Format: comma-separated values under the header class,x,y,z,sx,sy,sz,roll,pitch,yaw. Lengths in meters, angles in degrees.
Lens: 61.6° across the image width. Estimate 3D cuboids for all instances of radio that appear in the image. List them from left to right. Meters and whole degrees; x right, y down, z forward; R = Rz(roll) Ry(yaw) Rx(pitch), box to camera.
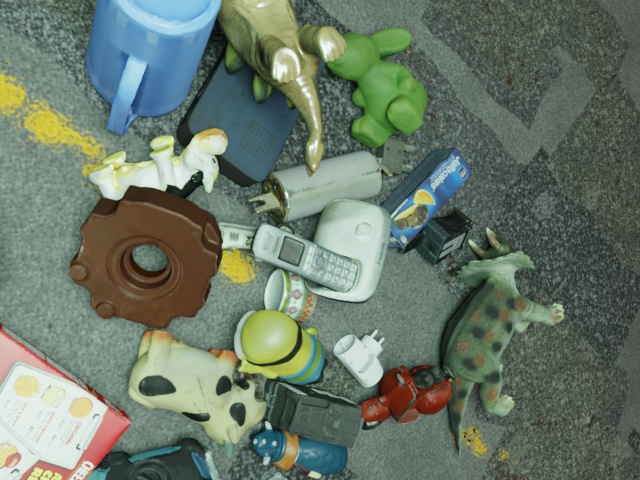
class,x,y,z,sx,sy,sz,roll,pitch,yaw
radio,-0.093,-0.202,0.752,0.131,0.073,0.229,32,73,-24

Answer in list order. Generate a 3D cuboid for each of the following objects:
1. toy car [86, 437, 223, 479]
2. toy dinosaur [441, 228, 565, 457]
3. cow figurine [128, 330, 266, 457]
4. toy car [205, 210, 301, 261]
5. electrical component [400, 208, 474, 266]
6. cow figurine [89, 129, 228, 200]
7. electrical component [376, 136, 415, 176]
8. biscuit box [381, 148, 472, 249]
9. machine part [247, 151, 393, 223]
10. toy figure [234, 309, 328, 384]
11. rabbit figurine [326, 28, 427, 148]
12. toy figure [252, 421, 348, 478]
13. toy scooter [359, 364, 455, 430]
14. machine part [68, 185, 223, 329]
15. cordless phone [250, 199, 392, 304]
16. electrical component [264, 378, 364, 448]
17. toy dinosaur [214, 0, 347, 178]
class,x,y,z,sx,sy,sz,roll,pitch,yaw
toy car,-0.209,0.323,0.672,0.161,0.109,0.102,-7,131,-36
toy dinosaur,0.280,0.165,0.937,0.192,0.131,0.404,32,79,-13
cow figurine,-0.156,0.203,0.707,0.195,0.085,0.127,27,71,-29
toy car,-0.115,-0.003,0.735,0.201,0.074,0.056,9,85,-29
electrical component,0.195,0.000,0.904,0.119,0.048,0.074,-24,145,-31
cow figurine,-0.186,-0.077,0.668,0.167,0.068,0.098,-16,118,5
electrical component,0.117,-0.142,0.895,0.094,0.021,0.063,7,86,-28
biscuit box,0.167,-0.072,0.900,0.203,0.063,0.059,-45,111,-21
machine part,0.005,-0.082,0.802,0.243,0.079,0.079,-19,99,-28
toy figure,-0.044,0.149,0.741,0.180,0.089,0.082,44,29,-46
rabbit figurine,0.089,-0.255,0.824,0.170,0.121,0.159,41,65,-25
toy figure,-0.033,0.310,0.789,0.154,0.064,0.057,19,118,-23
toy scooter,0.145,0.236,0.848,0.184,0.135,0.075,-11,51,-26
machine part,-0.206,0.024,0.647,0.179,0.056,0.179,-2,114,-4
cordless phone,-0.001,-0.003,0.727,0.184,0.089,0.146,24,70,-25
electrical component,-0.006,0.249,0.772,0.134,0.115,0.058,20,82,-26
toy dinosaur,-0.087,-0.293,0.610,0.105,0.198,0.471,-19,91,-20
